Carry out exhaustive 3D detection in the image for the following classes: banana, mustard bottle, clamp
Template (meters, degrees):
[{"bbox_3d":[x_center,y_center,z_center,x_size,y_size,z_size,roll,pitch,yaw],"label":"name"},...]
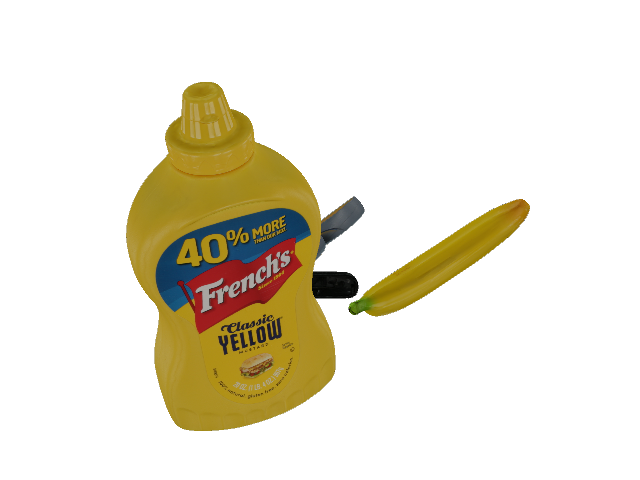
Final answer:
[{"bbox_3d":[0.117,0.023,1.035,0.198,0.037,0.069,-33,-1,0],"label":"banana"},{"bbox_3d":[-0.046,0.008,0.536,0.096,0.192,0.058,-15,38,-13],"label":"mustard bottle"},{"bbox_3d":[-0.091,0.048,1.046,0.210,0.036,0.164,10,20,44],"label":"clamp"}]

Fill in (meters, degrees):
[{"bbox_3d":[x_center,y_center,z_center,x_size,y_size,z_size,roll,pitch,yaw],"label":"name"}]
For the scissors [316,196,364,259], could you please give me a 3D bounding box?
[{"bbox_3d":[-0.046,0.034,0.805,0.202,0.016,0.096,-38,6,29],"label":"scissors"}]
